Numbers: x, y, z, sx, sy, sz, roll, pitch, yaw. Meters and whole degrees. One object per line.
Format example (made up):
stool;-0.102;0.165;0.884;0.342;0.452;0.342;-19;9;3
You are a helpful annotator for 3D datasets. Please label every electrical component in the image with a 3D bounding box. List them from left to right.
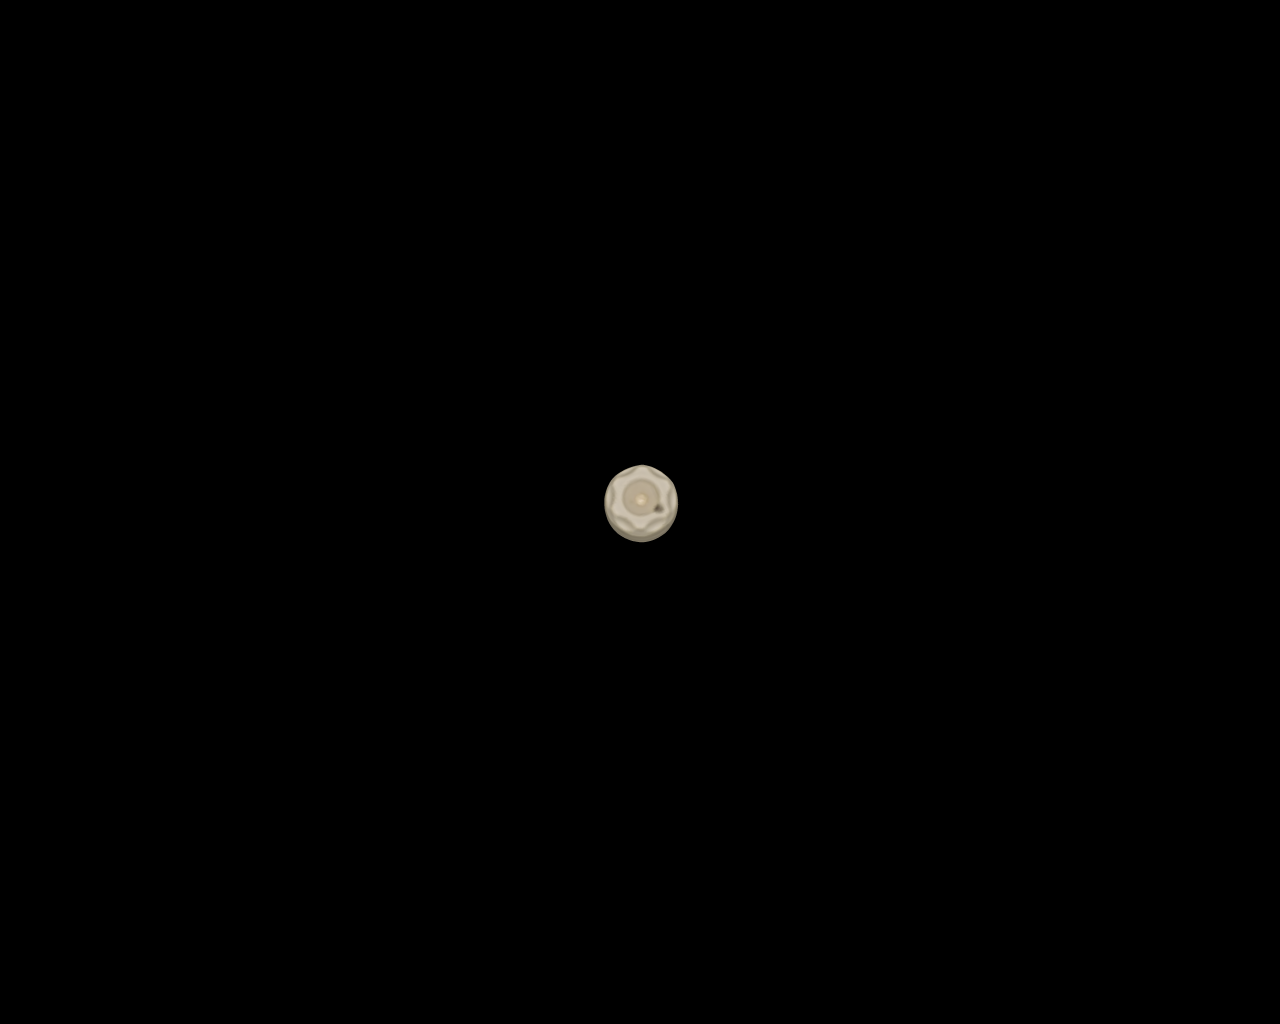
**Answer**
electrical component;0.001;-0.003;0.650;0.043;0.043;0.062;0;-11;0
